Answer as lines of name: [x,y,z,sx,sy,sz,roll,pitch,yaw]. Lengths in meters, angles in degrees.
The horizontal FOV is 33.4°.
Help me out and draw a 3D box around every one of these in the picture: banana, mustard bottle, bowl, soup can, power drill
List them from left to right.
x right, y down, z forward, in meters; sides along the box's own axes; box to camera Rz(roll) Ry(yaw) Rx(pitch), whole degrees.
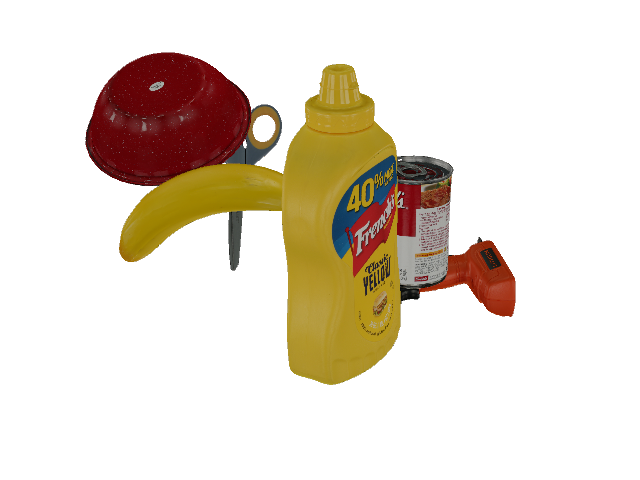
bowl: [-0.148,-0.127,1.002,0.162,0.162,0.055,0,-40,9]
banana: [-0.091,-0.023,0.833,0.198,0.069,0.037,-10,26,29]
mustard bottle: [0.014,-0.014,0.657,0.058,0.192,0.096,14,31,31]
soup can: [0.081,-0.017,0.947,0.068,0.102,0.068,0,23,0]
power drill: [0.114,0.055,1.171,0.187,0.057,0.184,-3,29,-6]

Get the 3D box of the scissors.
scissors: [-0.078,-0.073,1.224,0.096,0.202,0.016,-12,-6,-14]
